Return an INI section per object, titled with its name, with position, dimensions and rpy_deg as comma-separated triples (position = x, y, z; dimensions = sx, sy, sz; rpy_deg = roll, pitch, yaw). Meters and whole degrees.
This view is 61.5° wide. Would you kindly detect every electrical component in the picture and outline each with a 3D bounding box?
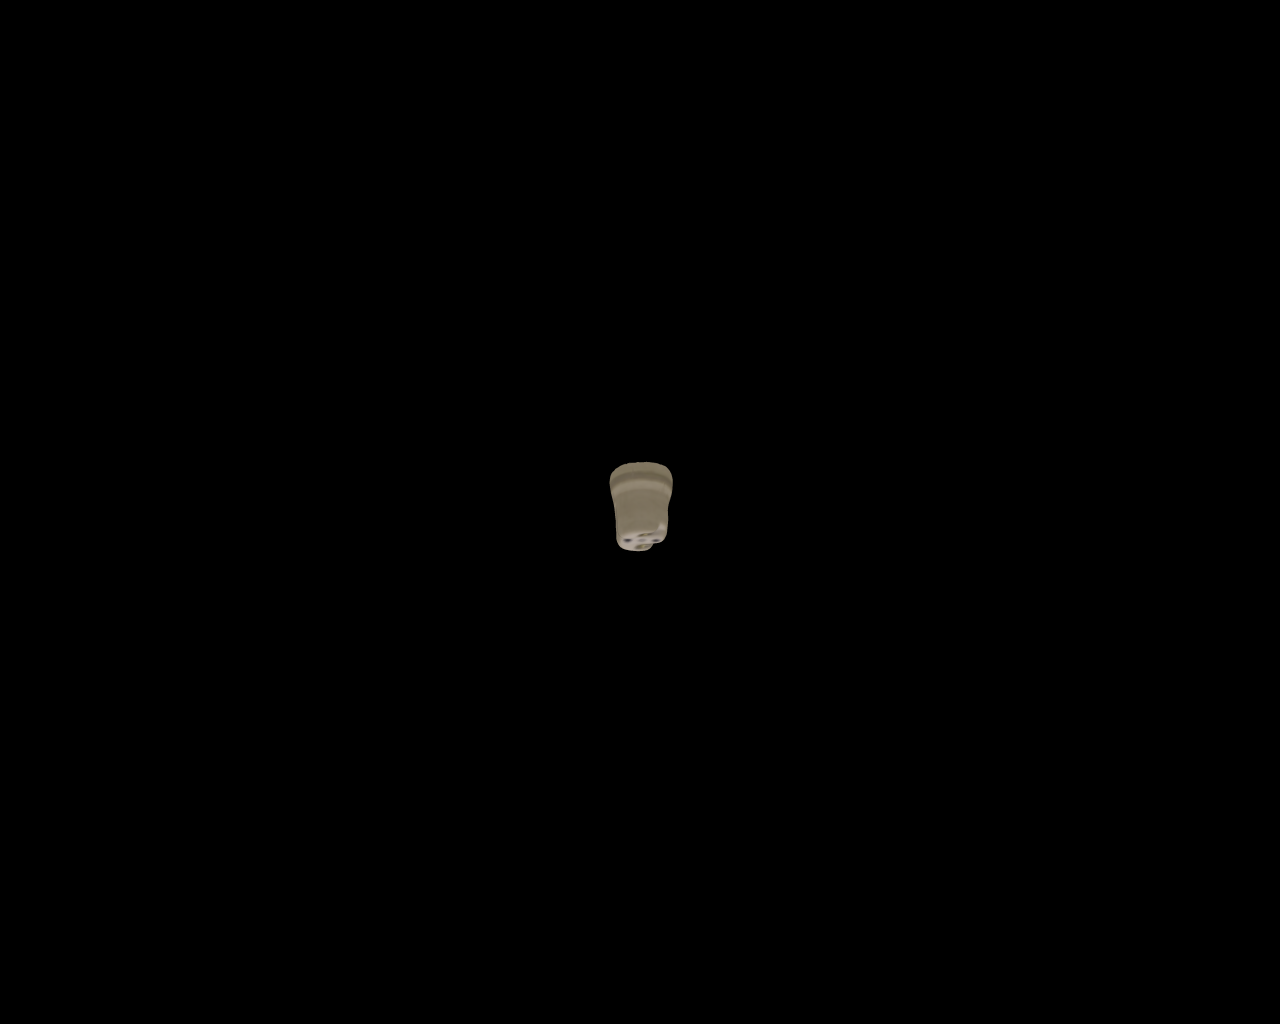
[electrical component]
position = 0.001, -0.003, 0.650
dimensions = 0.040, 0.046, 0.040
rpy_deg = 0, -26, 0
